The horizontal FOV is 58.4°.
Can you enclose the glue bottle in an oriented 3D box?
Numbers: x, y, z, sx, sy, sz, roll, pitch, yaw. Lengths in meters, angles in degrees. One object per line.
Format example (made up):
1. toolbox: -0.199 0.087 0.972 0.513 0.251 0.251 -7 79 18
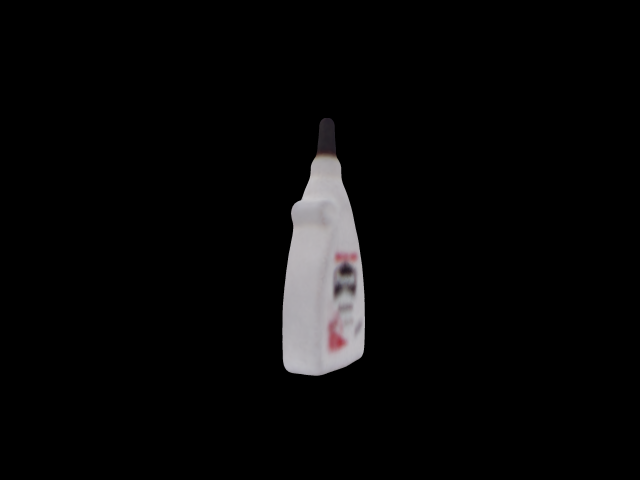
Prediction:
1. glue bottle: 0.004 0.001 0.400 0.037 0.173 0.078 0 0 25
